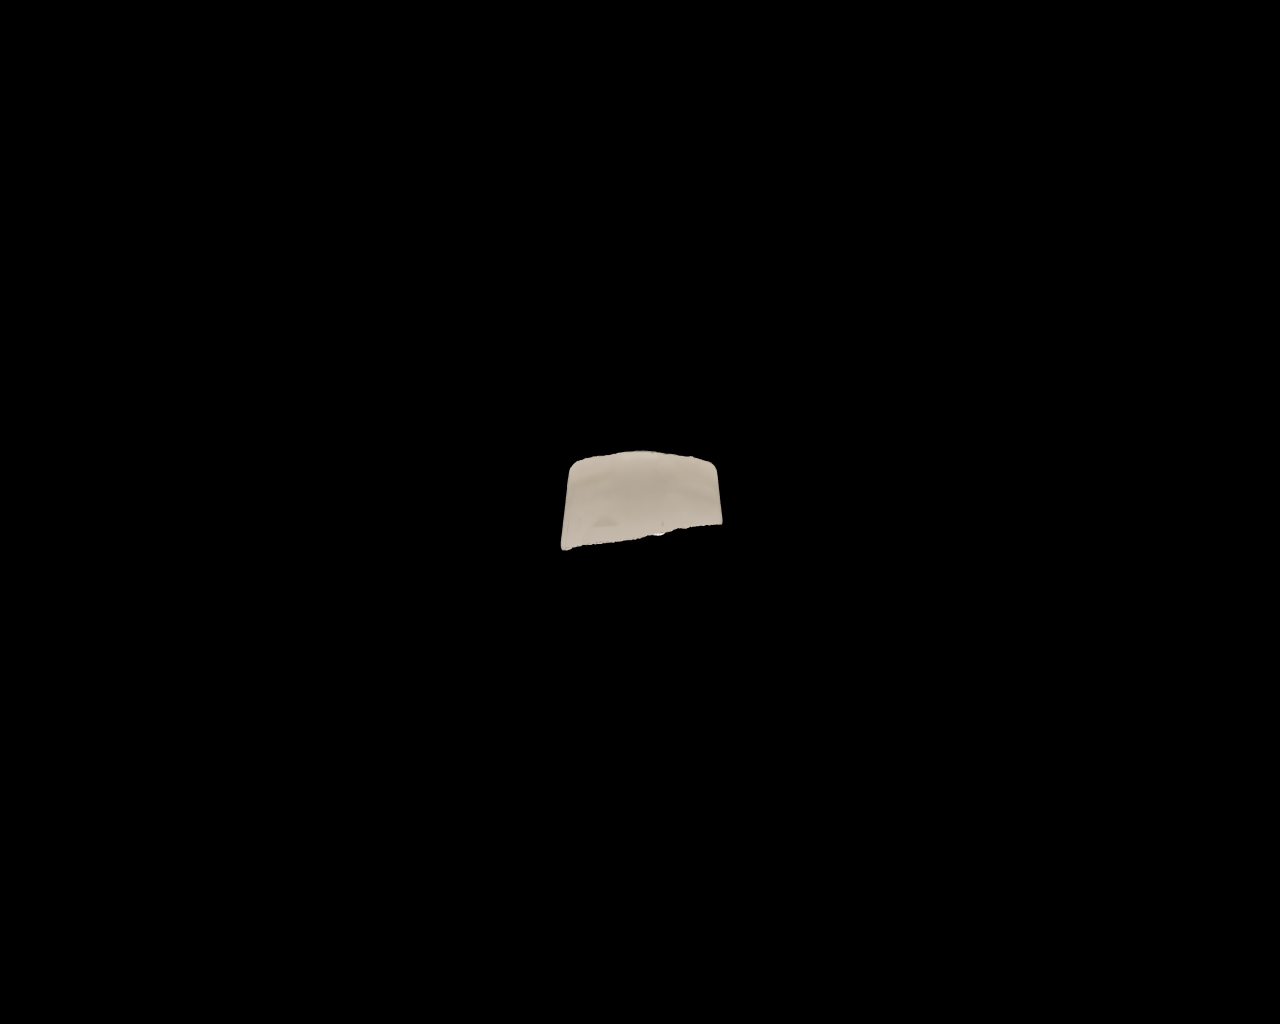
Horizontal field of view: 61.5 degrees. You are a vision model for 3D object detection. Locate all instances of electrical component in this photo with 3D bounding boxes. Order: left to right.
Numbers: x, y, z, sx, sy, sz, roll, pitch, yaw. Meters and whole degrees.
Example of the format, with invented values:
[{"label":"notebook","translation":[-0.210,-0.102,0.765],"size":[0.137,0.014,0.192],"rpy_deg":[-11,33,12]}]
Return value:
[{"label":"electrical component","translation":[0.001,-0.003,0.650],"size":[0.099,0.064,0.099],"rpy_deg":[0,-11,0]}]
